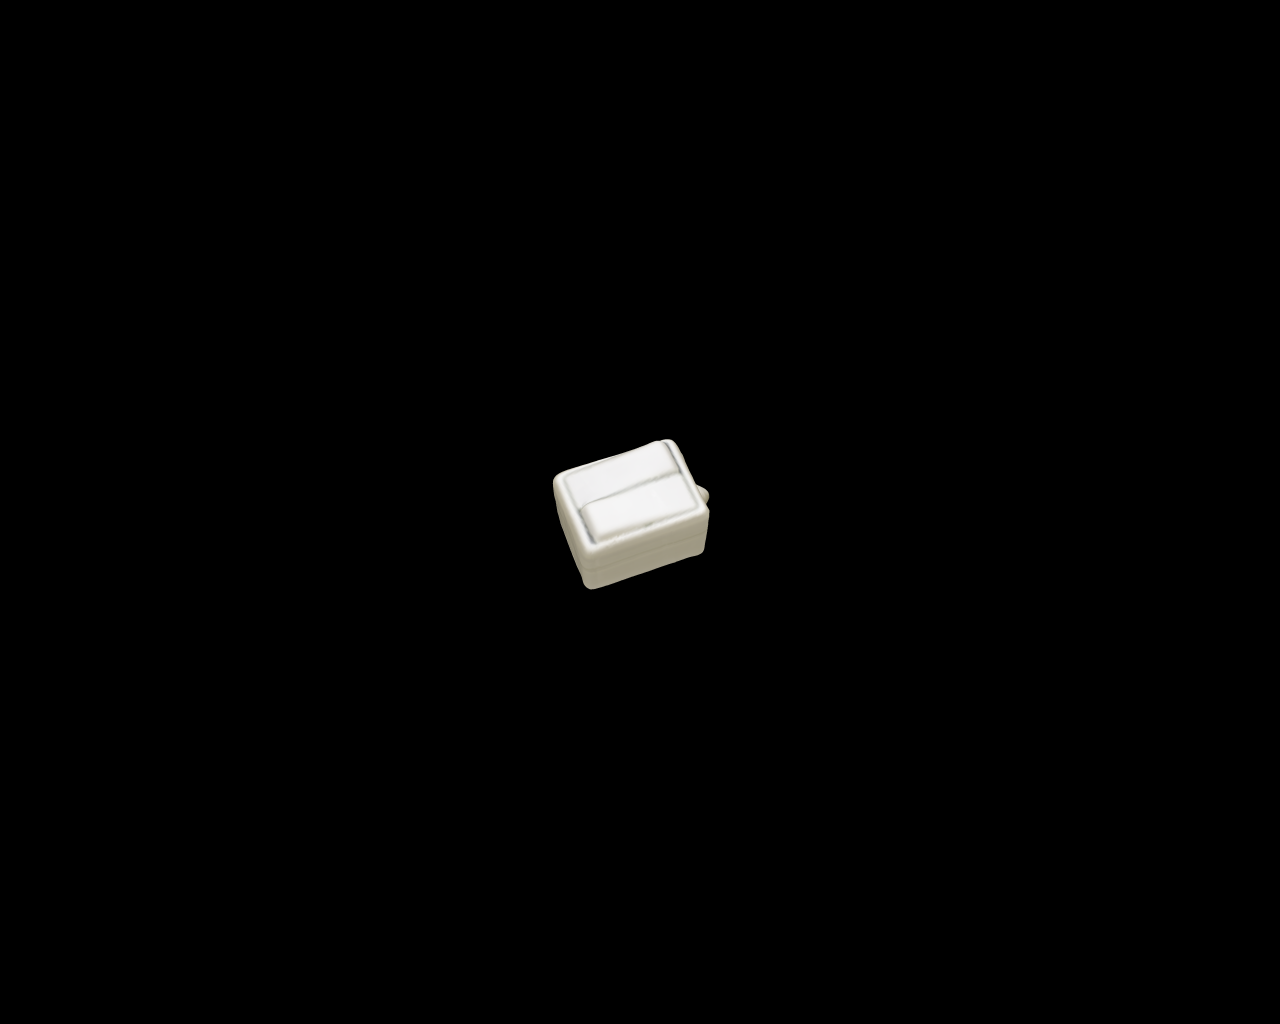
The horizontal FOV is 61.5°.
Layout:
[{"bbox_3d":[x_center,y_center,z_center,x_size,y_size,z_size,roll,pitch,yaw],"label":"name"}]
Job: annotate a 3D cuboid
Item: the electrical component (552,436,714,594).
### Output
[{"bbox_3d":[0.001,-0.003,0.650,0.096,0.062,0.061,-18,-28,-10],"label":"electrical component"}]
